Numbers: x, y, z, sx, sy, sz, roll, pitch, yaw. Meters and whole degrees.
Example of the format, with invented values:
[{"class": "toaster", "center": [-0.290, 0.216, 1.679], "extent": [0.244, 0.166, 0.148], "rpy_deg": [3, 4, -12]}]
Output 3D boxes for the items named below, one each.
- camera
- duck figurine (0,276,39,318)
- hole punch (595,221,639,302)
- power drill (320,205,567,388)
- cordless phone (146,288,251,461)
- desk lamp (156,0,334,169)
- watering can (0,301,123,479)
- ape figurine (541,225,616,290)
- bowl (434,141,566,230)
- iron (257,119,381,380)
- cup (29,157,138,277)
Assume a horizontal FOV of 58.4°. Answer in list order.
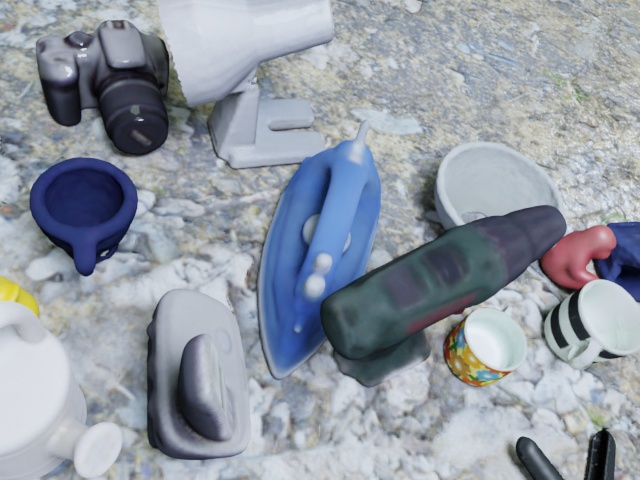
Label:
[{"class": "camera", "center": [-0.231, -0.169, 0.640], "extent": [0.143, 0.100, 0.136], "rpy_deg": [-12, 64, -23]}, {"class": "duck figurine", "center": [-0.304, 0.050, 0.493], "extent": [0.105, 0.086, 0.077], "rpy_deg": [9, 57, -11]}, {"class": "hole punch", "center": [0.411, 0.017, 0.724], "extent": [0.109, 0.091, 0.101], "rpy_deg": [-1, 60, -17]}, {"class": "power drill", "center": [0.096, 0.058, 0.534], "extent": [0.230, 0.208, 0.075], "rpy_deg": [-21, 67, -26]}, {"class": "cordless phone", "center": [-0.096, 0.095, 0.469], "extent": [0.094, 0.185, 0.147], "rpy_deg": [-4, 61, -19]}, {"class": "desk lamp", "center": [-0.077, -0.183, 0.627], "extent": [0.204, 0.213, 0.118], "rpy_deg": [-8, 62, -21]}, {"class": "watering can", "center": [-0.224, 0.111, 0.415], "extent": [0.173, 0.194, 0.101], "rpy_deg": [13, 57, -9]}, {"class": "ape figurine", "center": [0.322, 0.016, 0.698], "extent": [0.076, 0.092, 0.078], "rpy_deg": [28, 56, 1]}, {"class": "bowl", "center": [0.208, -0.036, 0.706], "extent": [0.168, 0.074, 0.167], "rpy_deg": [8, 58, -12]}, {"class": "iron", "center": [0.005, 0.002, 0.582], "extent": [0.118, 0.141, 0.258], "rpy_deg": [19, 56, -5]}, {"class": "cup", "center": [-0.220, -0.006, 0.547], "extent": [0.092, 0.095, 0.117], "rpy_deg": [-4, 61, -18]}]
